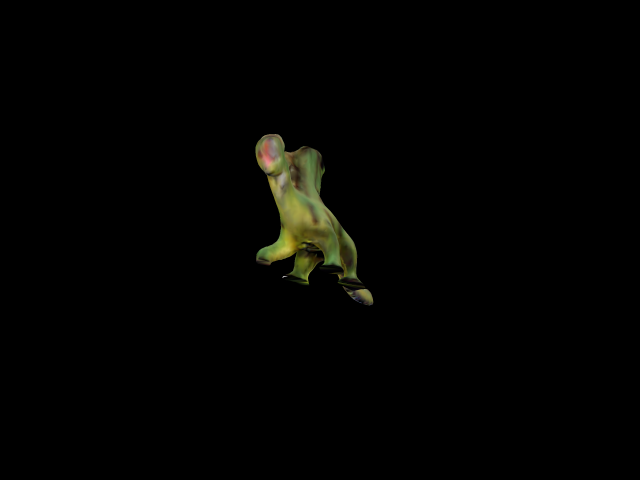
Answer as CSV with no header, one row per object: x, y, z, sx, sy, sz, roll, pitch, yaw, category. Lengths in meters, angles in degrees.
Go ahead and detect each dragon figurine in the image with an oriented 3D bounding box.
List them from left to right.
0.003,-0.043,0.850,0.122,0.247,0.405,-9,-22,22,dragon figurine
